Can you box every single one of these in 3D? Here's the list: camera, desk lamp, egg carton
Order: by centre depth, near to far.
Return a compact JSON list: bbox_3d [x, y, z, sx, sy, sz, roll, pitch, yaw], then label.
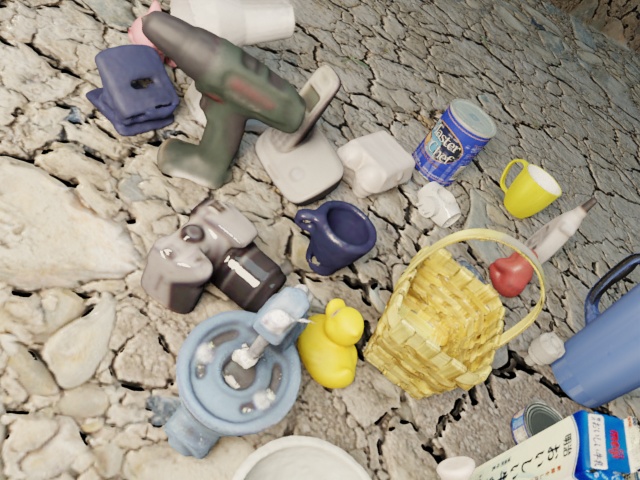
[{"bbox_3d":[-0.113,0.028,0.684,0.137,0.100,0.143,39,41,4],"label":"camera"},{"bbox_3d":[-0.139,-0.279,0.868,0.204,0.213,0.117,-6,55,-38],"label":"desk lamp"},{"bbox_3d":[0.097,-0.132,1.003,0.107,0.069,0.151,48,42,13],"label":"egg carton"}]

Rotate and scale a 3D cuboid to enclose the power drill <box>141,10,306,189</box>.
[{"bbox_3d":[-0.145,-0.173,0.768,0.230,0.208,0.075,16,44,-22],"label":"power drill"}]

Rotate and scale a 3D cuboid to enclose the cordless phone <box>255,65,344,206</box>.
[{"bbox_3d":[-0.010,-0.155,0.863,0.094,0.185,0.147,-15,61,-42],"label":"cordless phone"}]

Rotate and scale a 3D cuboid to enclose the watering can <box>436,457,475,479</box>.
[{"bbox_3d":[0.172,0.299,0.555,0.173,0.194,0.101,39,41,4],"label":"watering can"}]

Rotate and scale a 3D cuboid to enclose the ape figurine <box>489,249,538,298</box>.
[{"bbox_3d":[0.338,0.049,0.982,0.078,0.092,0.076,29,41,-8],"label":"ape figurine"}]

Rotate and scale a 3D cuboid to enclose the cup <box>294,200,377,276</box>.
[{"bbox_3d":[0.007,0.003,0.795,0.118,0.095,0.091,17,44,-21],"label":"cup"}]

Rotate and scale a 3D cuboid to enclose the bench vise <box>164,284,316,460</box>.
[{"bbox_3d":[-0.063,0.091,0.569,0.122,0.219,0.207,26,42,-11],"label":"bench vise"}]

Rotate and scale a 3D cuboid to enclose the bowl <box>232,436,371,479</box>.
[{"bbox_3d":[-0.021,0.277,0.535,0.168,0.074,0.167,19,44,-19],"label":"bowl"}]

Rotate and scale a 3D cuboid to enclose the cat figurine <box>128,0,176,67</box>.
[{"bbox_3d":[-0.256,-0.321,0.900,0.067,0.117,0.128,31,41,-6],"label":"cat figurine"}]

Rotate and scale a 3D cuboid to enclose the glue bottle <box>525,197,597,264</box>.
[{"bbox_3d":[0.442,-0.018,1.055,0.037,0.173,0.078,34,41,-2],"label":"glue bottle"}]

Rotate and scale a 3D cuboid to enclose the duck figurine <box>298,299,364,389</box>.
[{"bbox_3d":[0.023,0.122,0.701,0.078,0.086,0.104,7,49,-29],"label":"duck figurine"}]

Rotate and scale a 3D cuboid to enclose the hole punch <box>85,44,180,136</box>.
[{"bbox_3d":[-0.260,-0.216,0.819,0.101,0.091,0.109,46,42,11],"label":"hole punch"}]
